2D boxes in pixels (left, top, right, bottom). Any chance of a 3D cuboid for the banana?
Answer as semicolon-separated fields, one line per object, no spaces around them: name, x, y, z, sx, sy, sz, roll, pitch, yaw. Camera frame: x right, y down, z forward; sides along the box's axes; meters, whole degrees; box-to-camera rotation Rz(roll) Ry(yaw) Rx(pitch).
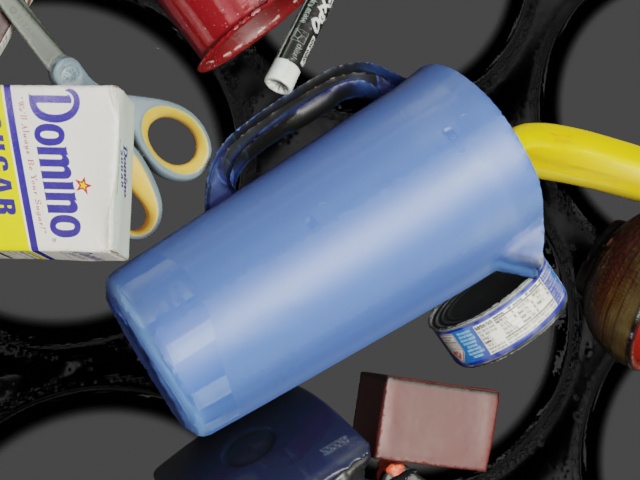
banana;0.187;-0.047;0.722;0.197;0.070;0.037;8;124;-24

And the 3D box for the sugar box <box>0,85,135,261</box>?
sugar box;-0.192;-0.037;0.581;0.176;0.048;0.093;0;82;5

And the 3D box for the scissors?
scissors;-0.129;-0.098;0.628;0.096;0.016;0.202;-28;109;-25

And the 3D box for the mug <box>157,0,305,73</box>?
mug;-0.058;-0.161;0.627;0.093;0.117;0.081;-38;93;-9

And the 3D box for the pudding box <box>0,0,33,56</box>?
pudding box;-0.228;-0.145;0.610;0.113;0.039;0.090;29;77;-14

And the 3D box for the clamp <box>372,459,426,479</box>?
clamp;0.077;0.222;0.682;0.120;0.039;0.171;-7;92;-18

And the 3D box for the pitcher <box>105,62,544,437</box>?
pitcher;-0.004;0.001;0.634;0.242;0.149;0.145;-31;111;-13

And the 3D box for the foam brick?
foam brick;0.065;0.115;0.678;0.078;0.053;0.051;10;83;-15

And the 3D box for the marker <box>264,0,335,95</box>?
marker;-0.003;-0.147;0.683;0.020;0.020;0.121;29;70;-14

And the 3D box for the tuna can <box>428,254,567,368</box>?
tuna can;0.113;0.043;0.680;0.086;0.086;0.033;-38;100;-16
